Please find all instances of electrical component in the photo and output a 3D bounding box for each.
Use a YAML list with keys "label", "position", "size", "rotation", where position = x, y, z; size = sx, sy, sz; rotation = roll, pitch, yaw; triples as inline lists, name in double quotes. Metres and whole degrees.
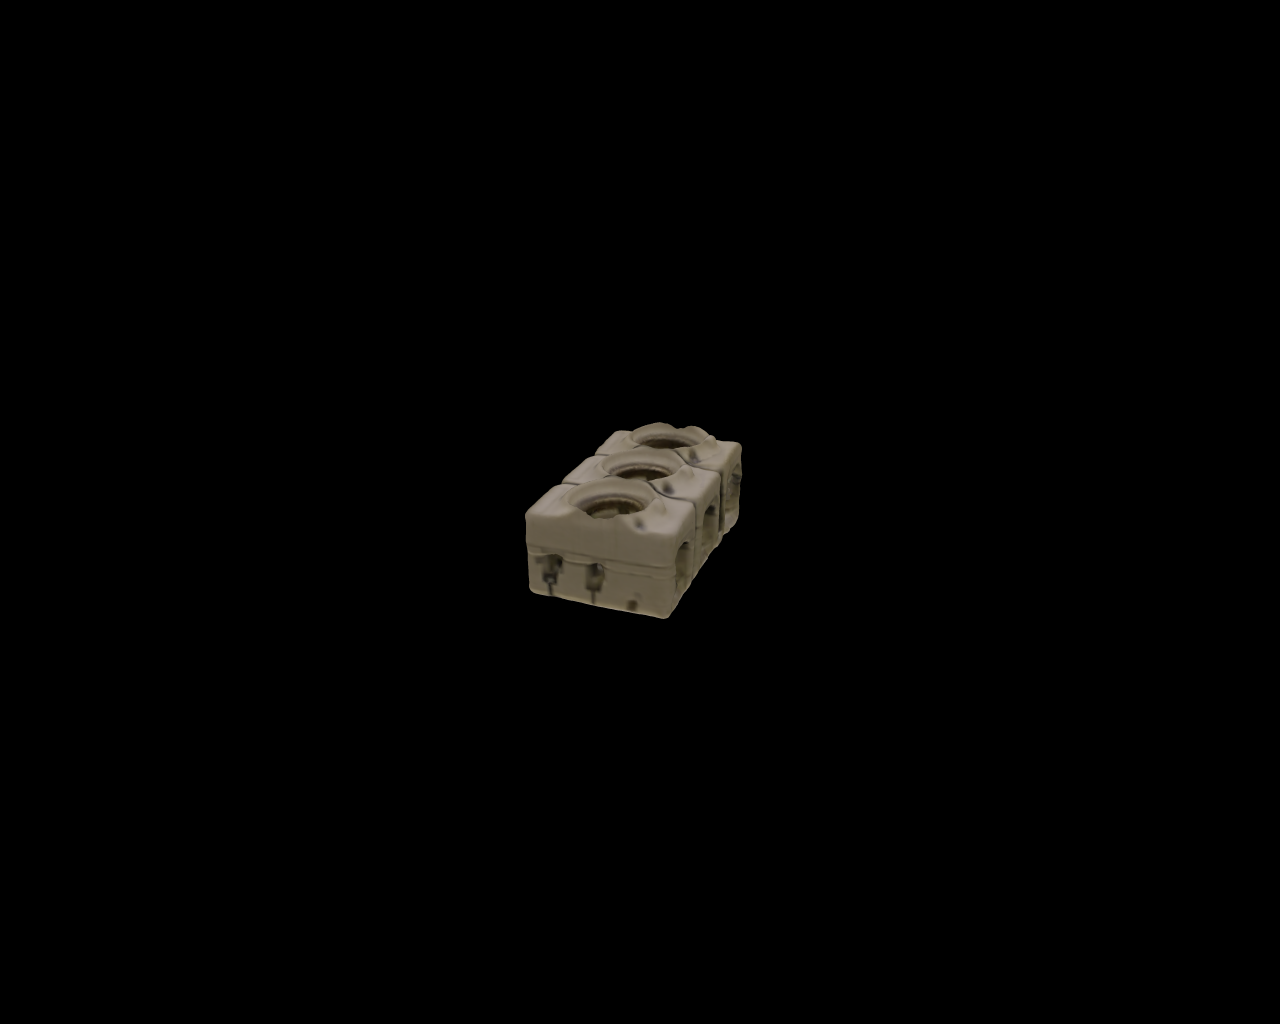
- label: "electrical component"
  position: [0.001, -0.003, 0.650]
  size: [0.089, 0.061, 0.150]
  rotation: [8, 26, 18]
